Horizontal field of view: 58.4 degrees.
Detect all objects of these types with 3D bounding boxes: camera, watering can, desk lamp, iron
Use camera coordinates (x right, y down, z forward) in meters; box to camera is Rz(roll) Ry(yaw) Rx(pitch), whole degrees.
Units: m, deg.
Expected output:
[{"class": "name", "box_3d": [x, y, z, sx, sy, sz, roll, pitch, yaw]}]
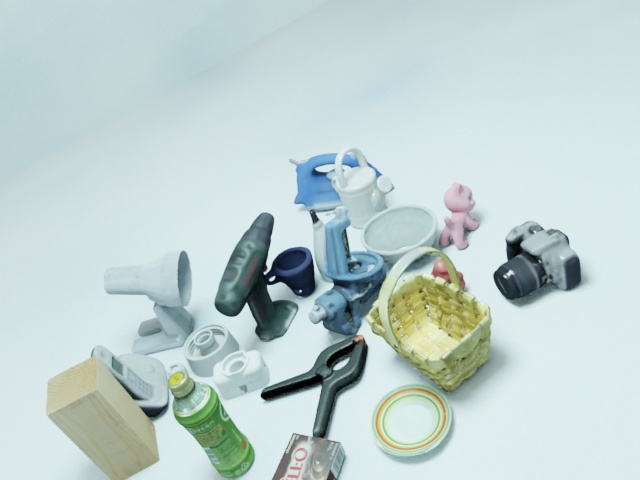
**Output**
[{"class": "camera", "box_3d": [0.376, 0.037, 1.040, 0.137, 0.101, 0.142, -28, 35, -8]}, {"class": "watering can", "box_3d": [0.094, -0.132, 1.342, 0.172, 0.194, 0.101, -2, 39, 27]}, {"class": "desk lamp", "box_3d": [-0.347, 0.129, 1.218, 0.203, 0.214, 0.118, -16, 35, 10]}, {"class": "iron", "box_3d": [0.048, -0.168, 1.464, 0.257, 0.142, 0.118, -9, 37, 19]}]

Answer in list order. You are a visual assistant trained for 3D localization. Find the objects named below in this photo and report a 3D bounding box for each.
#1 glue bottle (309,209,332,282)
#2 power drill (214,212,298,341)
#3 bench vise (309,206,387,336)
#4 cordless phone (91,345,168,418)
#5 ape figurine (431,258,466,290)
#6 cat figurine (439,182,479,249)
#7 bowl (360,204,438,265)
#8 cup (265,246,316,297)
[{"class": "glue bottle", "box_3d": [0.011, 0.004, 1.222, 0.037, 0.173, 0.078, 16, 50, 42]}, {"class": "power drill", "box_3d": [-0.120, 0.088, 1.152, 0.075, 0.209, 0.230, -1, 40, 28]}, {"class": "bench vise", "box_3d": [0.049, 0.060, 1.084, 0.121, 0.220, 0.207, -4, 38, 25]}, {"class": "cordless phone", "box_3d": [-0.372, 0.246, 1.097, 0.094, 0.185, 0.147, -27, 35, -6]}, {"class": "ape figurine", "box_3d": [0.233, 0.075, 1.075, 0.078, 0.092, 0.076, -25, 34, -3]}, {"class": "cat figurine", "box_3d": [0.288, -0.063, 1.209, 0.067, 0.118, 0.128, 5, 43, 34]}, {"class": "bowl", "box_3d": [0.175, 0.000, 1.224, 0.167, 0.075, 0.167, -15, 35, 11]}, {"class": "cup", "box_3d": [-0.058, 0.082, 1.225, 0.118, 0.095, 0.091, -31, 35, -12]}]
